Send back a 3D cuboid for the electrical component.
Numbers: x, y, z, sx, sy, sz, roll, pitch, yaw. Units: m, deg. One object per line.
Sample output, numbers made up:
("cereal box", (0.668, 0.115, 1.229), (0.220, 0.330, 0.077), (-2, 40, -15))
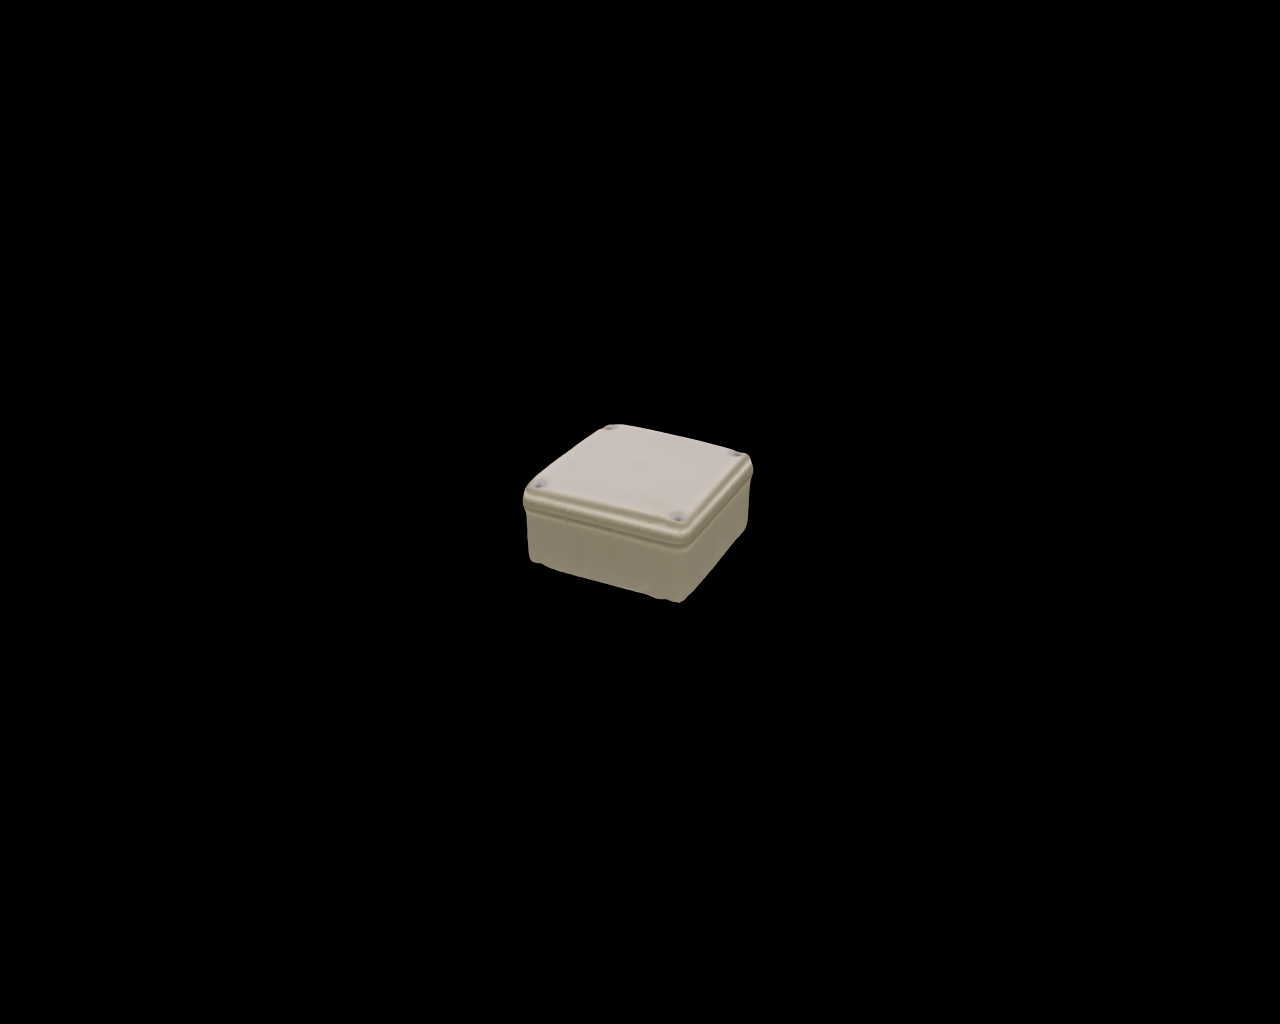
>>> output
("electrical component", (0.001, -0.003, 0.650), (0.109, 0.056, 0.109), (14, 32, 24))
